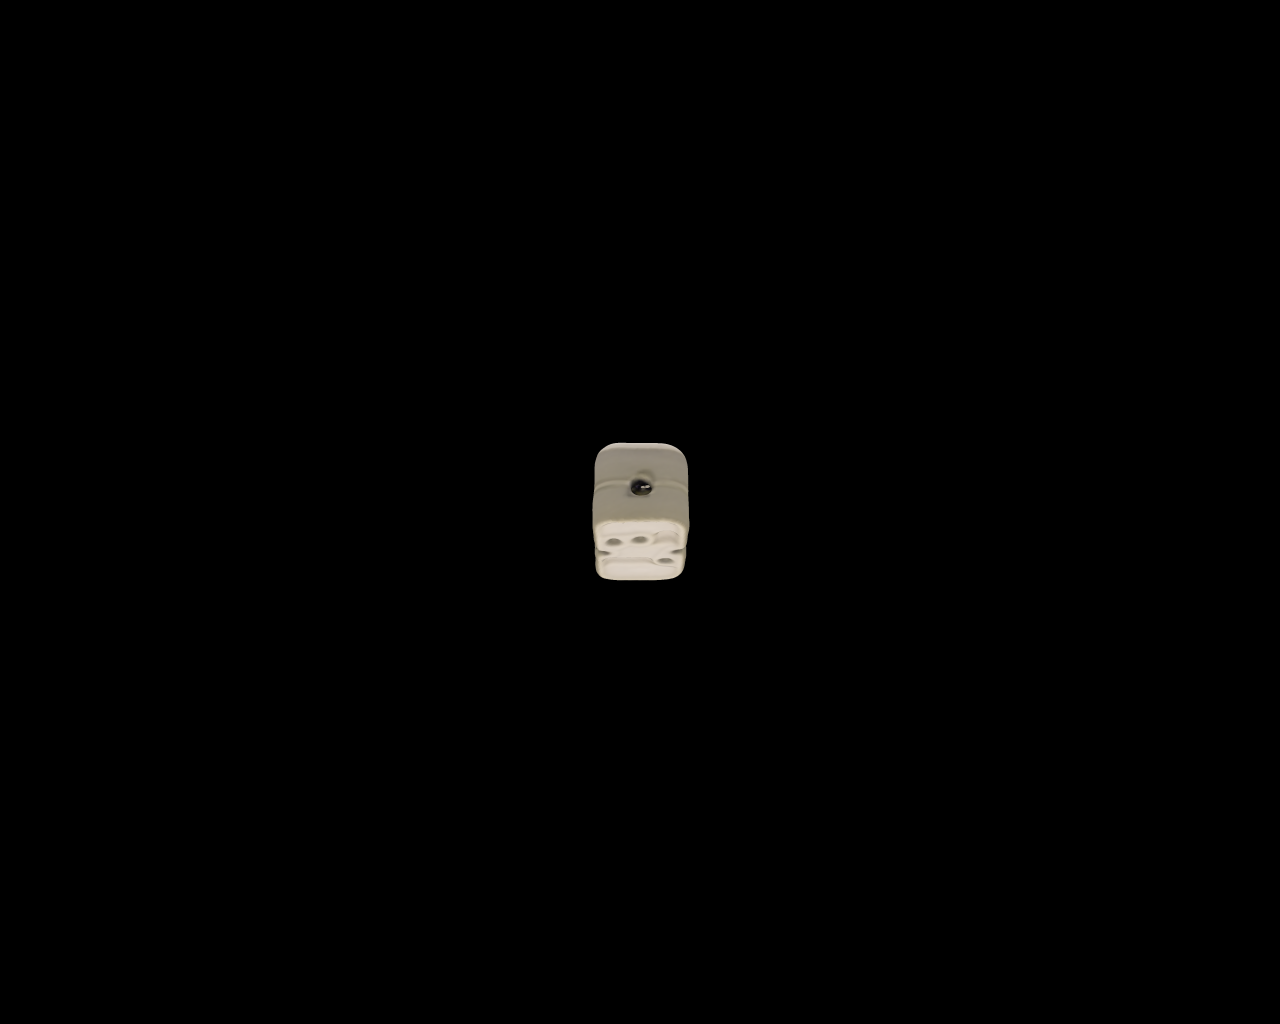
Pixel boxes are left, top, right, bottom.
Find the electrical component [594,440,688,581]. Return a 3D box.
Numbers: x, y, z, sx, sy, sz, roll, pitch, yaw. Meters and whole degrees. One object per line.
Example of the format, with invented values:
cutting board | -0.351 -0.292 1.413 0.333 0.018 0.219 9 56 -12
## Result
electrical component | 0.001 -0.003 0.650 0.054 0.059 0.095 0 -25 0
